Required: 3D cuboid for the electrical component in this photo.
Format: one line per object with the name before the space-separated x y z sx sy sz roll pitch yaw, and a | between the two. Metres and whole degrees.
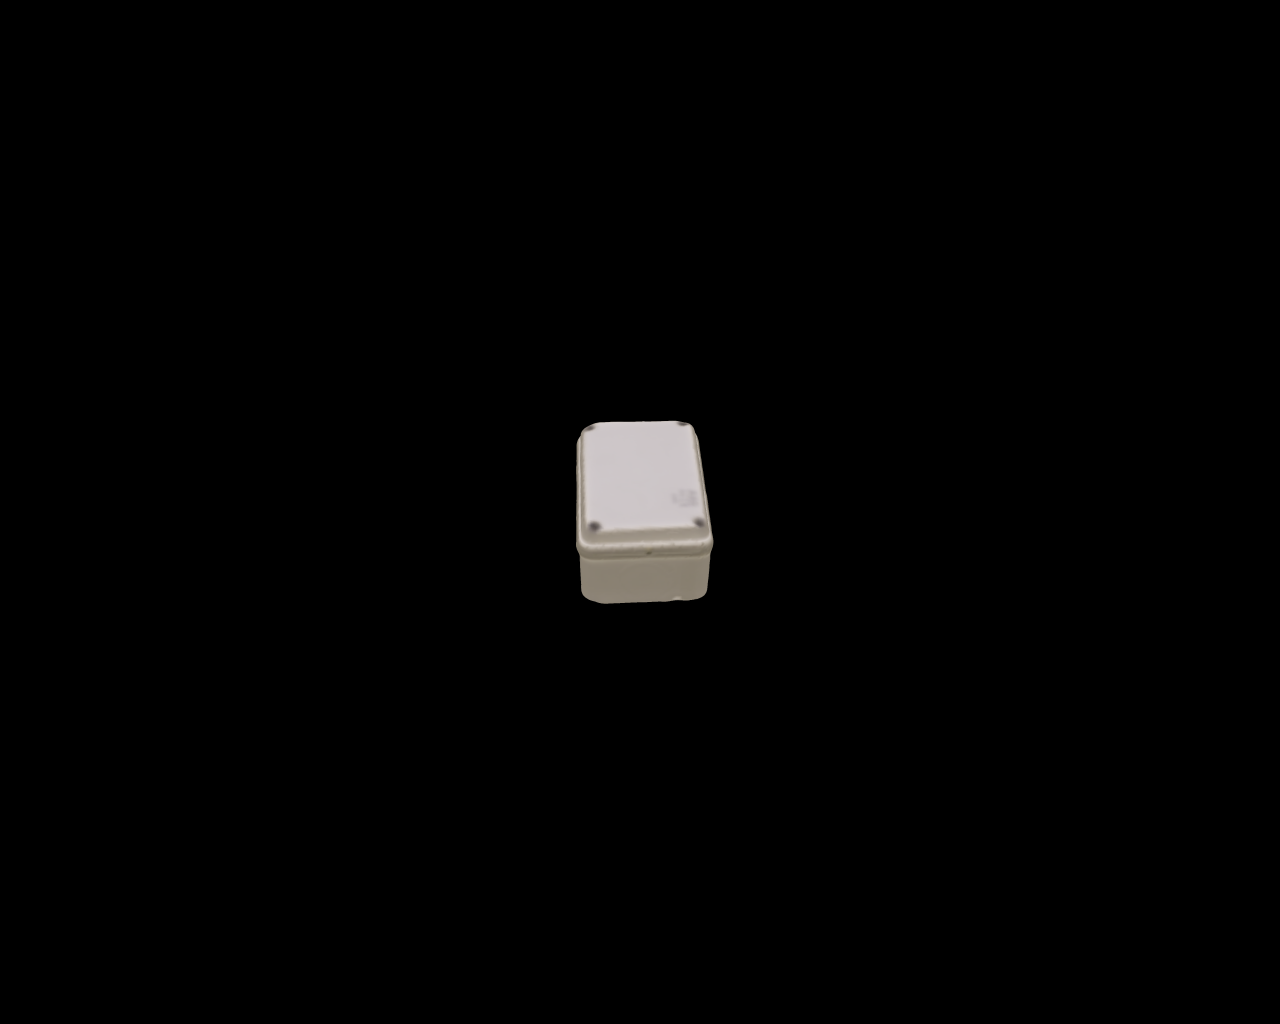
electrical component | 0.001 -0.003 0.650 0.078 0.057 0.113 -2 40 -2
